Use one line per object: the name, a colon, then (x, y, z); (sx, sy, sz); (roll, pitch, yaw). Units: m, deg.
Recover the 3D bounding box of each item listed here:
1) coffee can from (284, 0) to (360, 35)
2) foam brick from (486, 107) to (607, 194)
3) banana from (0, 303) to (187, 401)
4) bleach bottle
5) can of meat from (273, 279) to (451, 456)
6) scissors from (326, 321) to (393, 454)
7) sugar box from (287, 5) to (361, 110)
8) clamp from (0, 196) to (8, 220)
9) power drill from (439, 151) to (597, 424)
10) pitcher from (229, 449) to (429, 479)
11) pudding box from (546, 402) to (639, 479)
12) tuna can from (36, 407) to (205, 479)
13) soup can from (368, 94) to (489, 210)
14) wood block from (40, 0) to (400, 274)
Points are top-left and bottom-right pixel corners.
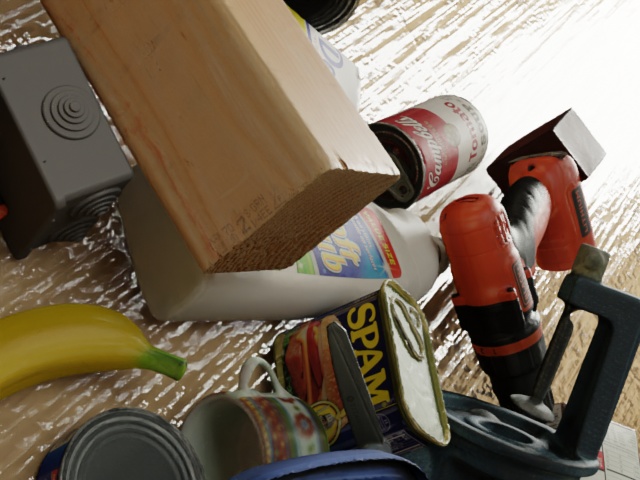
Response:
coffee can: (-0.022, -0.234, 0.783); (0.102, 0.103, 0.140); (21, 54, -33)
foam brick: (0.190, -0.066, 0.901); (0.053, 0.078, 0.051); (52, 44, -5)
banana: (-0.158, 0.071, 0.517); (0.070, 0.037, 0.197); (34, 39, 32)
bleach bottle: (-0.005, 0.001, 0.696); (0.250, 0.068, 0.102); (2, 63, -45)
can of meat: (0.023, 0.087, 0.641); (0.057, 0.084, 0.102); (40, 33, -46)
scissors: (0.050, 0.124, 0.591); (0.096, 0.202, 0.016); (1, 36, 0)
sugar box: (-0.043, -0.124, 0.725); (0.176, 0.048, 0.093); (32, 48, -35)
clamp: (-0.239, -0.050, 0.527); (0.171, 0.039, 0.120); (43, 53, -14)
power drill: (0.160, 0.026, 0.814); (0.187, 0.057, 0.184); (-45, 122, -53)
pitcher: (-0.035, 0.198, 0.504); (0.242, 0.145, 0.149); (5, 46, -38)
pudding box: (0.202, 0.187, 0.795); (0.089, 0.039, 0.113); (24, 54, -32)
tuna can: (-0.102, 0.132, 0.549); (0.086, 0.034, 0.086); (22, 53, -33)
soup can: (0.074, -0.067, 0.802); (0.102, 0.069, 0.068); (-28, 87, -48)
wood block: (-0.060, -0.091, 0.571); (0.206, 0.090, 0.090); (58, 23, 16)
